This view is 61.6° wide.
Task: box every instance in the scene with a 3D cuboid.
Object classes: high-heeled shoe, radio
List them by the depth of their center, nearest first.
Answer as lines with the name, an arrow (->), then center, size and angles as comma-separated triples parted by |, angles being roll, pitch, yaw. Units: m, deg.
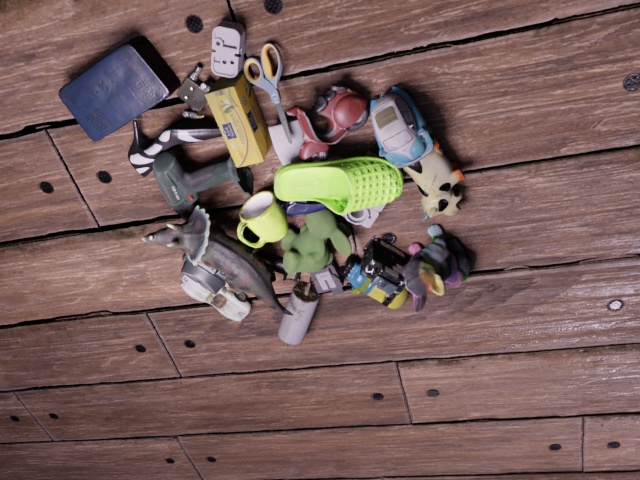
radio -> -0.425, -0.317, 1.133 | 0.230, 0.073, 0.131 | -24, 117, 21
high-heeled shoe -> -0.316, -0.197, 1.195 | 0.249, 0.086, 0.145 | 6, 127, 11

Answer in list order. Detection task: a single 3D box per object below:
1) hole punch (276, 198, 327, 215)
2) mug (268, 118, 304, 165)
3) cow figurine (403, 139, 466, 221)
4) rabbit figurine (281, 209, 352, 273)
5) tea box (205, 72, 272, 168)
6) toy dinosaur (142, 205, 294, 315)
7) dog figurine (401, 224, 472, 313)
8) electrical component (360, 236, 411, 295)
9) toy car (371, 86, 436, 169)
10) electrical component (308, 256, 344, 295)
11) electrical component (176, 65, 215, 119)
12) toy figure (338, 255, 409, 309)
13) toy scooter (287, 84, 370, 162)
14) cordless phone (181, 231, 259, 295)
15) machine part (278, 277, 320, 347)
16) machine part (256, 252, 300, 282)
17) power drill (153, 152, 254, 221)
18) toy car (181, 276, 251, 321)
hole punch -> -0.032, -0.105, 1.190 | 0.116, 0.142, 0.092 | -33, 119, 14
mug -> -0.065, -0.199, 1.145 | 0.110, 0.081, 0.107 | 0, 111, 47
cow figurine -> 0.243, -0.125, 1.158 | 0.127, 0.085, 0.194 | -34, 116, 20
rabbit figurine -> -0.003, -0.004, 1.254 | 0.159, 0.121, 0.170 | 13, 131, -11
tea box -> -0.165, -0.251, 1.124 | 0.068, 0.098, 0.169 | -10, 124, 16
toy dinosaur -> -0.195, 0.056, 1.236 | 0.405, 0.192, 0.131 | 34, 85, -12
dog figurine -> 0.265, 0.082, 1.218 | 0.191, 0.219, 0.108 | 38, 125, -16
electrical component -> 0.156, 0.066, 1.274 | 0.115, 0.134, 0.058 | 29, 123, -9
toy car -> 0.152, -0.229, 1.061 | 0.109, 0.103, 0.161 | -24, 82, 25
electrical component -> 0.023, 0.104, 1.373 | 0.075, 0.048, 0.119 | -13, 120, 17
electrical component -> -0.259, -0.304, 1.132 | 0.078, 0.045, 0.102 | 40, 121, -20
toy figure -> 0.135, 0.109, 1.334 | 0.180, 0.089, 0.082 | 28, 130, -14
toy scooter -> 0.008, -0.245, 1.074 | 0.184, 0.075, 0.135 | -46, 126, 1
cordless phone -> -0.252, 0.032, 1.358 | 0.146, 0.089, 0.184 | 36, 111, -15
machine part -> -0.057, 0.198, 1.431 | 0.079, 0.079, 0.243 | 18, 126, -4
machine part -> -0.113, 0.065, 1.374 | 0.139, 0.039, 0.084 | 13, 134, -3
power drill -> -0.260, -0.124, 1.226 | 0.207, 0.086, 0.231 | -6, 148, 12
toy car -> -0.279, 0.148, 1.443 | 0.201, 0.056, 0.073 | 32, 123, -15
